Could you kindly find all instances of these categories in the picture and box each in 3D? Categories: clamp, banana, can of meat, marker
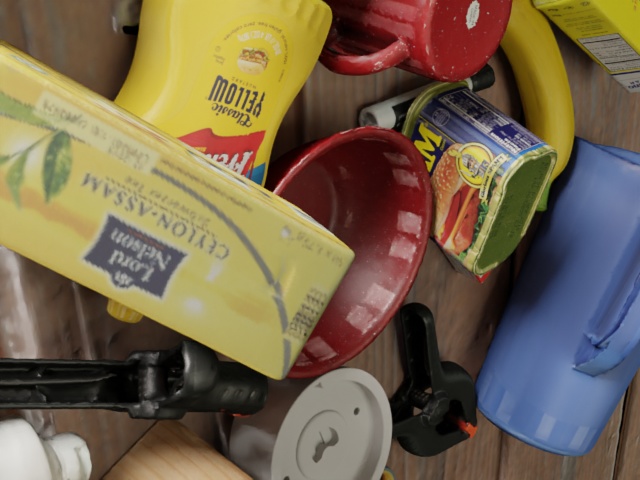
[{"bbox_3d":[0.081,0.114,0.817,0.171,0.039,0.120,22,101,-55],"label":"clamp"},{"bbox_3d":[-0.098,0.077,0.564,0.209,0.165,0.036,32,56,-71],"label":"clamp"},{"bbox_3d":[0.151,-0.112,0.753,0.197,0.037,0.069,65,34,-39],"label":"banana"},{"bbox_3d":[0.096,-0.040,0.690,0.057,0.084,0.102,-24,143,-38],"label":"can of meat"},{"bbox_3d":[0.074,-0.095,0.705,0.120,0.020,0.020,-26,128,-36],"label":"marker"}]

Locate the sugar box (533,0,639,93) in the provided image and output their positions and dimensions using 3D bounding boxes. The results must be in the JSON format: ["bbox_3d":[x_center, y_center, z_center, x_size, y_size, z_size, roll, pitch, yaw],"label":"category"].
[{"bbox_3d":[0.210,-0.178,0.762,0.175,0.048,0.093,19,73,-49],"label":"sugar box"}]

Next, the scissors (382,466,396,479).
[{"bbox_3d":[0.005,0.178,0.790,0.096,0.016,0.201,-47,139,-19],"label":"scissors"}]

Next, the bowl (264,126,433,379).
[{"bbox_3d":[-0.004,0.001,0.647,0.161,0.055,0.162,-25,128,-37],"label":"bowl"}]

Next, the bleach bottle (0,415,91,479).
[{"bbox_3d":[-0.215,0.125,0.487,0.250,0.068,0.103,-10,120,-46],"label":"bleach bottle"}]

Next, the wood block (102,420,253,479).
[{"bbox_3d":[-0.038,0.199,0.605,0.090,0.206,0.090,-46,138,-19],"label":"wood block"}]

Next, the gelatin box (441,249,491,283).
[{"bbox_3d":[0.116,-0.021,0.785,0.073,0.030,0.089,-53,140,-10],"label":"gelatin box"}]

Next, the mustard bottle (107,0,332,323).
[{"bbox_3d":[-0.068,-0.047,0.548,0.096,0.058,0.192,15,100,-44],"label":"mustard bottle"}]

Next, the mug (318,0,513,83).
[{"bbox_3d":[0.047,-0.131,0.606,0.117,0.082,0.093,-40,136,-25],"label":"mug"}]

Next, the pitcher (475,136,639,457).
[{"bbox_3d":[0.218,0.049,0.851,0.149,0.145,0.243,8,108,-51],"label":"pitcher"}]
